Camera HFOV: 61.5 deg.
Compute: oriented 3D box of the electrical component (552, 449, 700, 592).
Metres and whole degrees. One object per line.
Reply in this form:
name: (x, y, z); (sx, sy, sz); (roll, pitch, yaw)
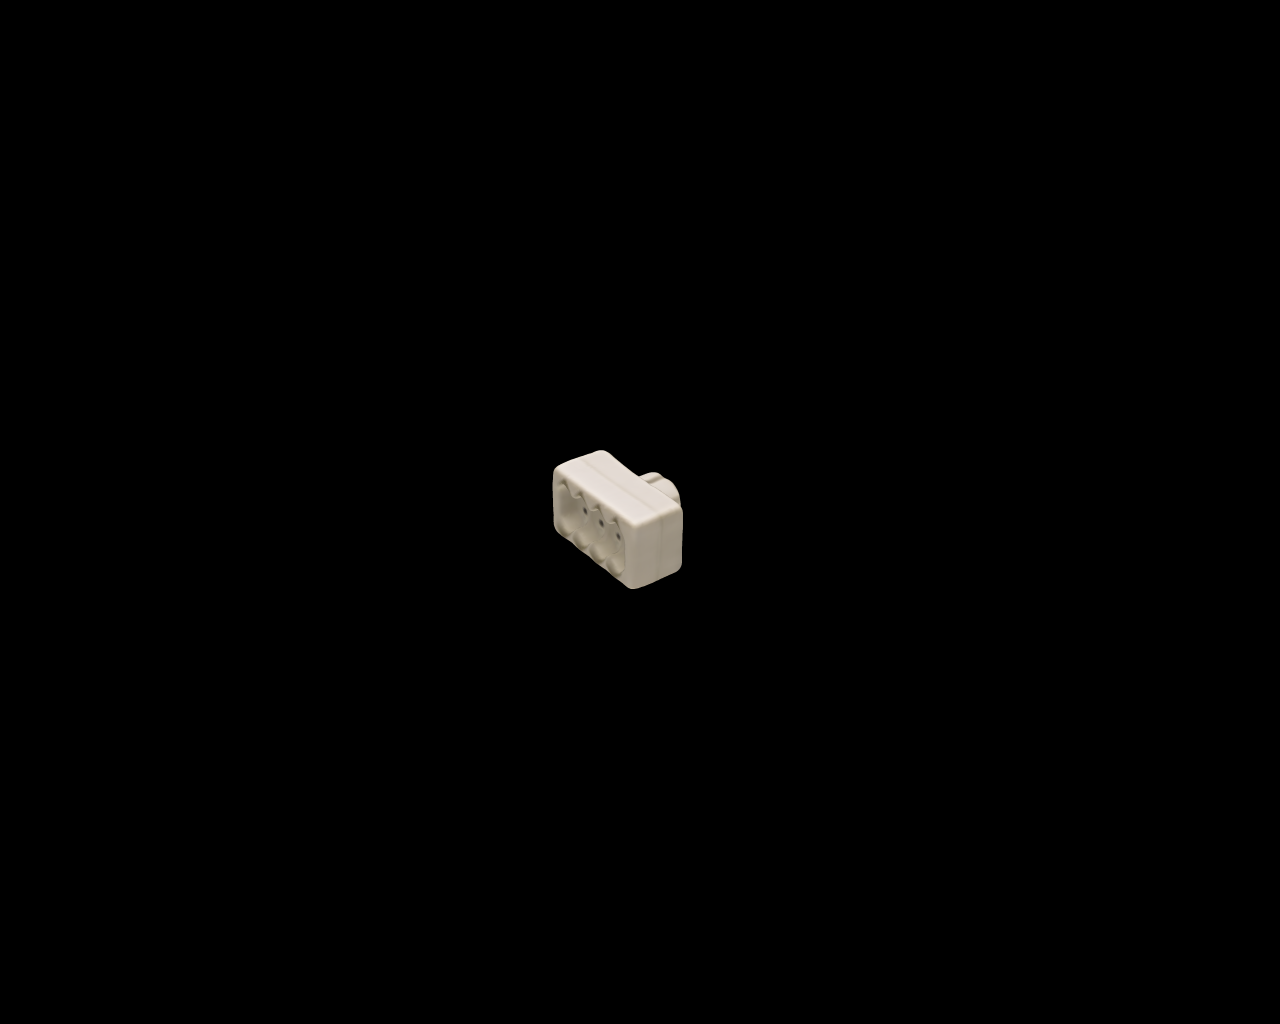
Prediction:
electrical component: (0.001, -0.003, 0.650); (0.076, 0.047, 0.083); (-22, 40, -30)
